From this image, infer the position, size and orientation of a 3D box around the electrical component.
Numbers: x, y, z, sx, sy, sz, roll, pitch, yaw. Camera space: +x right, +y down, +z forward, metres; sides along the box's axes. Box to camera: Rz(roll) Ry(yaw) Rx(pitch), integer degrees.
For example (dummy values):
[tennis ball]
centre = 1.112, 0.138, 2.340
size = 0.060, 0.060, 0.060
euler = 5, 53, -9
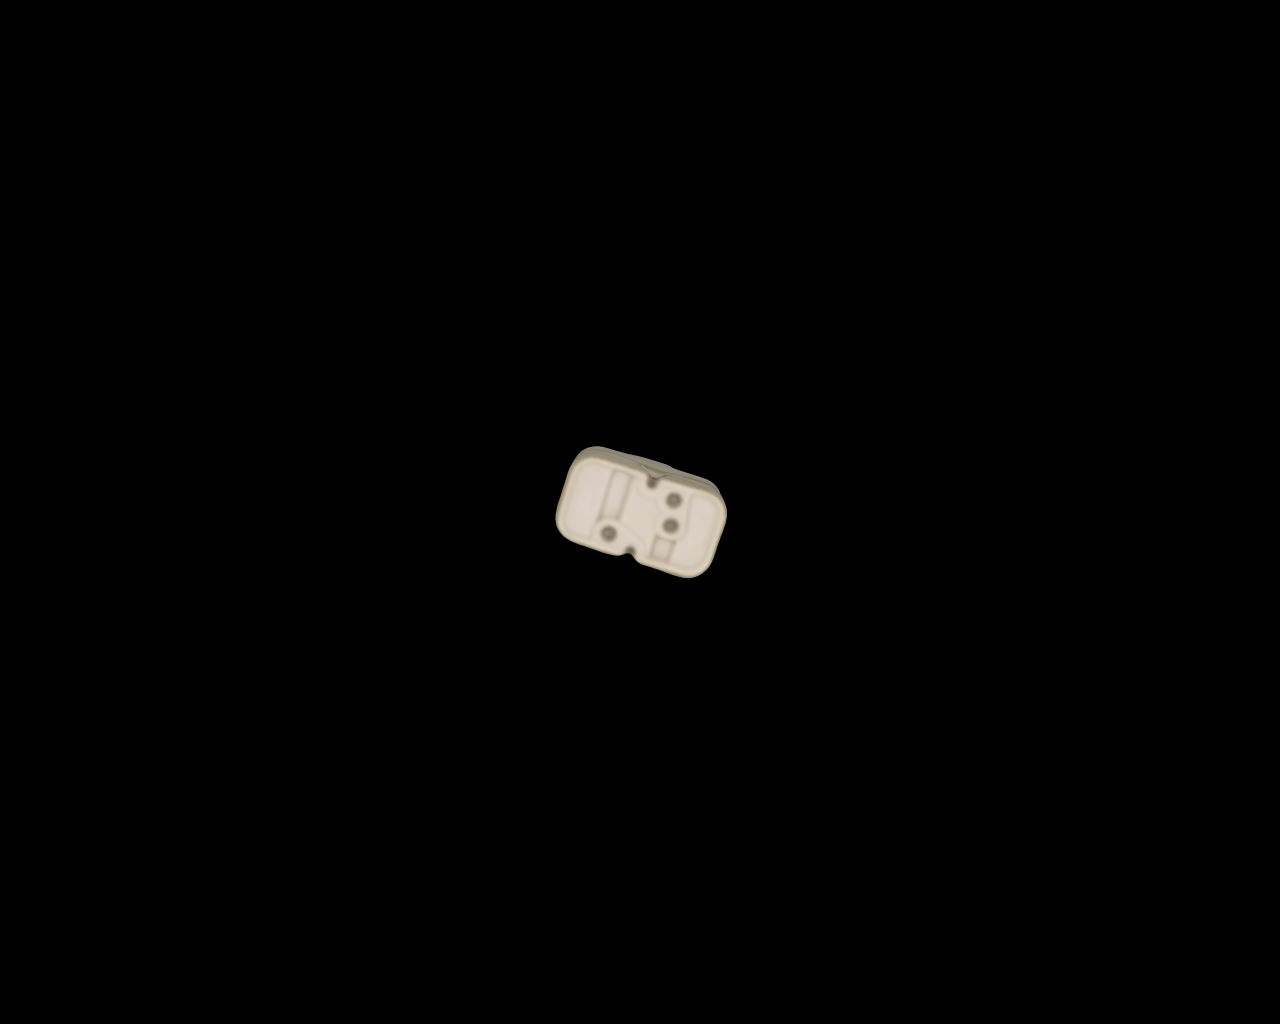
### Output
[electrical component]
centre = 0.001, -0.003, 0.650
size = 0.095, 0.053, 0.059
euler = 18, 11, -4
